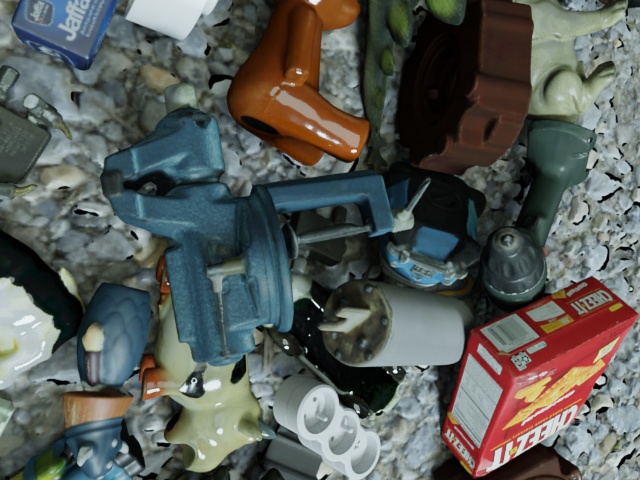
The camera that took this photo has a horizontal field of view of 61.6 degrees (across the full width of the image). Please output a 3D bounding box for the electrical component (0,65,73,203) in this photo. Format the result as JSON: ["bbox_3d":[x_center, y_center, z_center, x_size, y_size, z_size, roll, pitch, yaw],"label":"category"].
[{"bbox_3d":[-0.254,-0.081,0.438,0.078,0.045,0.102,38,81,-23],"label":"electrical component"}]

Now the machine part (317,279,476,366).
[{"bbox_3d":[0.082,0.084,0.524,0.243,0.079,0.079,14,90,-50],"label":"machine part"}]

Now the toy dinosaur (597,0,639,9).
[{"bbox_3d":[0.318,-0.332,0.588,0.404,0.131,0.192,29,79,-20],"label":"toy dinosaur"}]

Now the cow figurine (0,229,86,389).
[{"bbox_3d":[-0.264,0.025,0.433,0.098,0.068,0.167,-32,110,-22],"label":"cow figurine"}]

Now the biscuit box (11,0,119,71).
[{"bbox_3d":[-0.183,-0.245,0.441,0.063,0.059,0.202,22,88,-23],"label":"biscuit box"}]

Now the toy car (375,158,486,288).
[{"bbox_3d":[0.104,-0.005,0.555,0.109,0.162,0.102,18,132,-4],"label":"toy car"}]

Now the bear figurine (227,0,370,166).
[{"bbox_3d":[-0.006,-0.181,0.493,0.132,0.120,0.196,26,80,-27],"label":"bear figurine"}]

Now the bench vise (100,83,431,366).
[{"bbox_3d":[-0.041,-0.022,0.438,0.241,0.129,0.223,-10,77,-15],"label":"bench vise"}]

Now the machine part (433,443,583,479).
[{"bbox_3d":[0.232,0.360,0.664,0.201,0.087,0.201,-17,101,-19],"label":"machine part"}]

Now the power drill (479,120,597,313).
[{"bbox_3d":[0.232,-0.025,0.577,0.207,0.086,0.231,-69,154,-20],"label":"power drill"}]

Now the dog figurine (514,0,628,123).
[{"bbox_3d":[0.209,-0.210,0.596,0.191,0.121,0.172,9,89,-9],"label":"dog figurine"}]

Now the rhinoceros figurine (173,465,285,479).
[{"bbox_3d":[-0.113,0.279,0.496,0.190,0.073,0.112,-40,85,-5],"label":"rhinoceros figurine"}]

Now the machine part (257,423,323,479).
[{"bbox_3d":[-0.048,0.267,0.565,0.084,0.039,0.139,34,81,-27],"label":"machine part"}]

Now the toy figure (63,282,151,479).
[{"bbox_3d":[-0.178,0.115,0.449,0.064,0.058,0.154,22,72,-44],"label":"toy figure"}]

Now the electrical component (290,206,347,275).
[{"bbox_3d":[-0.001,-0.002,0.545,0.063,0.021,0.094,27,57,-23],"label":"electrical component"}]

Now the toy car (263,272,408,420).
[{"bbox_3d":[0.017,0.114,0.564,0.073,0.056,0.201,-46,113,-5],"label":"toy car"}]

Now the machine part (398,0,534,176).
[{"bbox_3d":[0.131,-0.149,0.518,0.056,0.179,0.179,6,94,-16],"label":"machine part"}]

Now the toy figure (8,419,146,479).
[{"bbox_3d":[-0.238,0.229,0.455,0.180,0.089,0.082,-32,100,-14],"label":"toy figure"}]

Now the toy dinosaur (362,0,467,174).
[{"bbox_3d":[0.083,-0.287,0.472,0.105,0.199,0.470,-2,130,-11],"label":"toy dinosaur"}]

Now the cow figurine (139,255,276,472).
[{"bbox_3d":[-0.102,0.118,0.504,0.127,0.085,0.194,7,91,-19],"label":"cow figurine"}]
